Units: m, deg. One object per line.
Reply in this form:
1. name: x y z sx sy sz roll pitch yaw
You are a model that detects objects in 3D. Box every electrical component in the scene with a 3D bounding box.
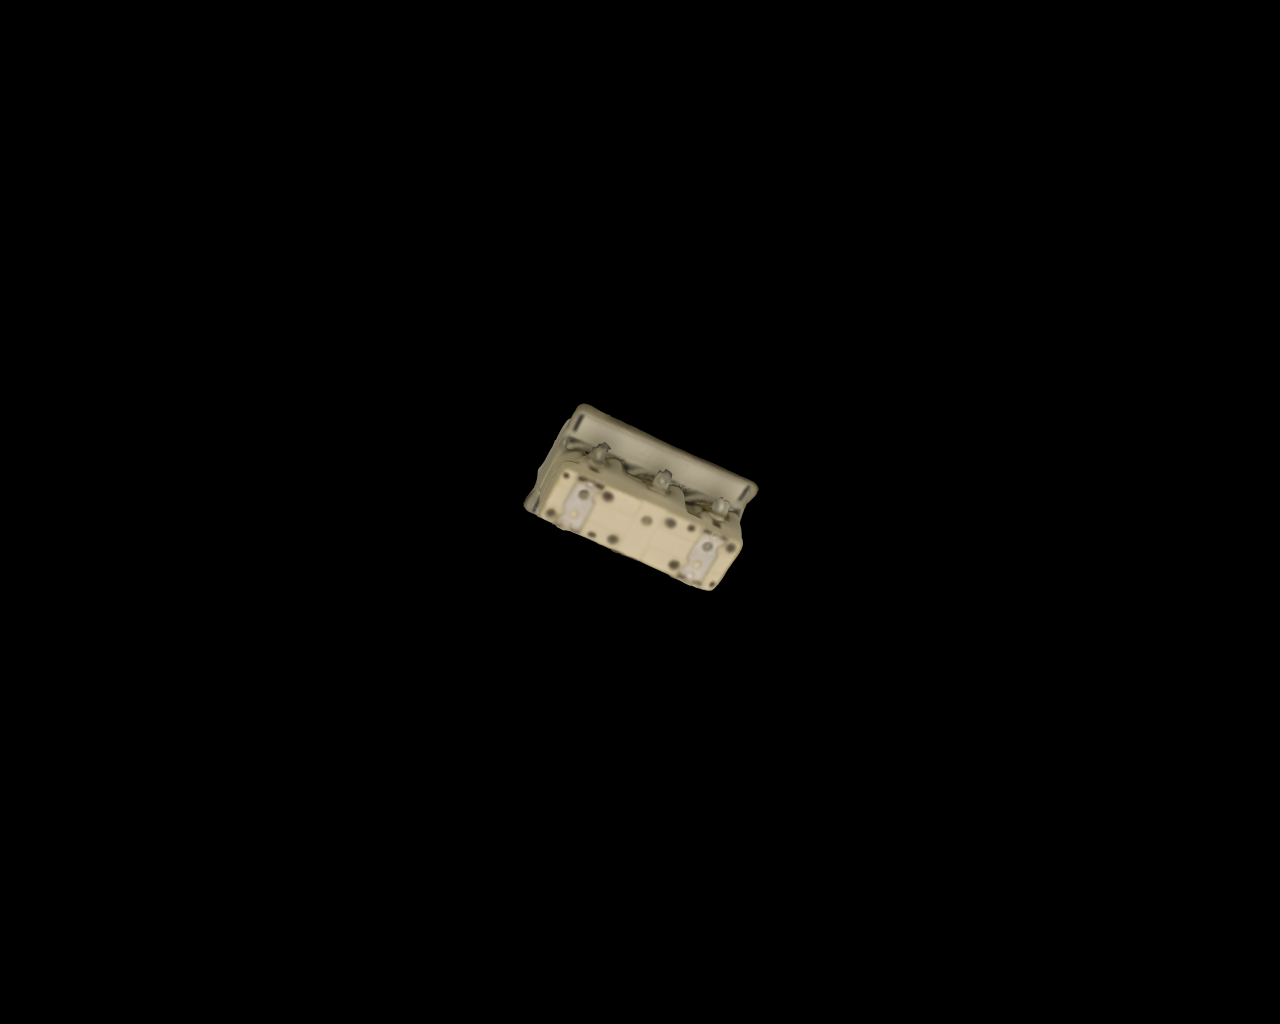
1. electrical component: 0.001 -0.003 0.650 0.121 0.078 0.063 25 27 -14
